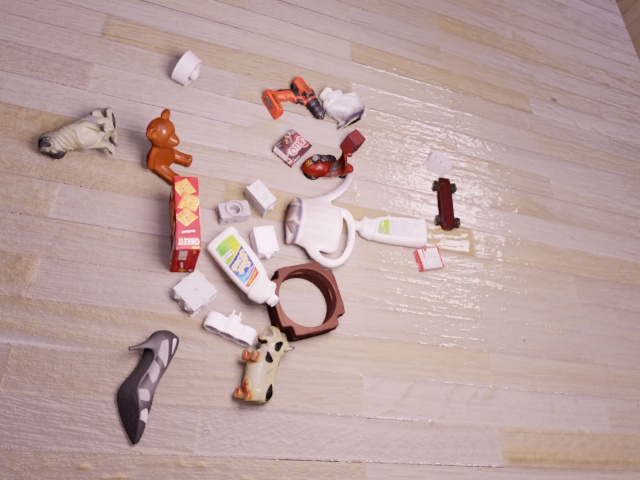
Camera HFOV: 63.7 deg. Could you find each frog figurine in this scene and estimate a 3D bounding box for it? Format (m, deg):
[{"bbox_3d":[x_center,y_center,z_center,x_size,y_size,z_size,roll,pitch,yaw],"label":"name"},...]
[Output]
[{"bbox_3d":[0.078,-0.488,1.838,0.138,0.122,0.159,-33,91,-13],"label":"frog figurine"}]

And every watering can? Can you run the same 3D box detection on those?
[{"bbox_3d":[0.005,-0.080,1.596,0.224,0.102,0.355,13,59,-15],"label":"watering can"}]
